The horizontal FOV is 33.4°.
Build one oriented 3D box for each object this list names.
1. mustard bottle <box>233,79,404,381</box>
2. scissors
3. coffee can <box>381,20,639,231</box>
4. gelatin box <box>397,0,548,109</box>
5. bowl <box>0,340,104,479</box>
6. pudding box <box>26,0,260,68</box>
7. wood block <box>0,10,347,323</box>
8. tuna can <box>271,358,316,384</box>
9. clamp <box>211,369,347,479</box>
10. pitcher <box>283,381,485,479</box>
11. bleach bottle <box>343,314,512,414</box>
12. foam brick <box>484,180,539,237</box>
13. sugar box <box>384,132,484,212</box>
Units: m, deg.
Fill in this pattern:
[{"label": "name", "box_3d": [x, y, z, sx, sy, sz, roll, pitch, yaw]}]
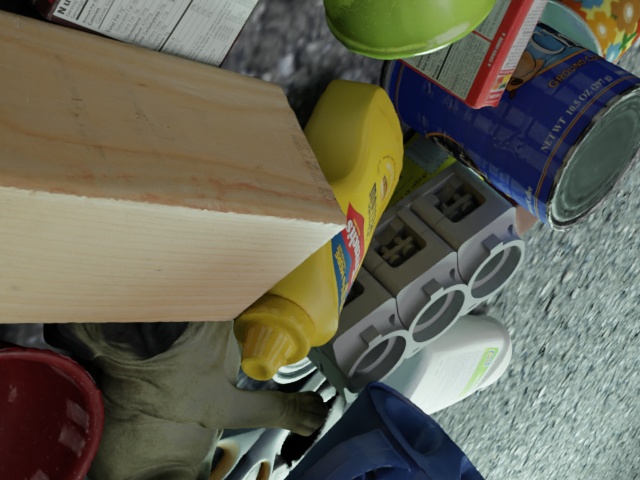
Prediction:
[{"label": "mustard bottle", "box_3d": [-0.003, 0.001, 0.590, 0.191, 0.058, 0.096, -65, 162, -44]}, {"label": "scissors", "box_3d": [-0.039, 0.125, 0.781, 0.096, 0.016, 0.202, 32, 89, -43]}, {"label": "coffee can", "box_3d": [0.123, -0.086, 0.668, 0.102, 0.140, 0.103, -35, 147, -26]}, {"label": "gelatin box", "box_3d": [0.076, -0.128, 0.608, 0.030, 0.089, 0.073, -15, 136, -50]}, {"label": "bowl", "box_3d": [-0.191, 0.102, 0.526, 0.161, 0.055, 0.162, -28, 140, -26]}, {"label": "pudding box", "box_3d": [-0.068, -0.126, 0.463, 0.113, 0.039, 0.090, 13, 115, -56]}, {"label": "wood block", "box_3d": [-0.096, -0.025, 0.450, 0.091, 0.090, 0.205, -39, 155, 30]}, {"label": "tuna can", "box_3d": [-0.015, 0.059, 0.753, 0.086, 0.034, 0.086, -34, 147, -26]}, {"label": "clamp", "box_3d": [-0.042, 0.185, 0.852, 0.210, 0.036, 0.164, -47, 143, -10]}, {"label": "pitcher", "box_3d": [-0.006, 0.213, 0.668, 0.243, 0.149, 0.145, -46, -168, 8]}, {"label": "bleach bottle", "box_3d": [0.110, 0.114, 0.966, 0.103, 0.068, 0.250, -58, 153, 14]}, {"label": "foam brick", "box_3d": [0.162, -0.049, 0.857, 0.078, 0.053, 0.051, -42, 150, -12]}, {"label": "sugar box", "box_3d": [0.084, -0.009, 0.802, 0.093, 0.048, 0.176, -44, 153, -8]}]
